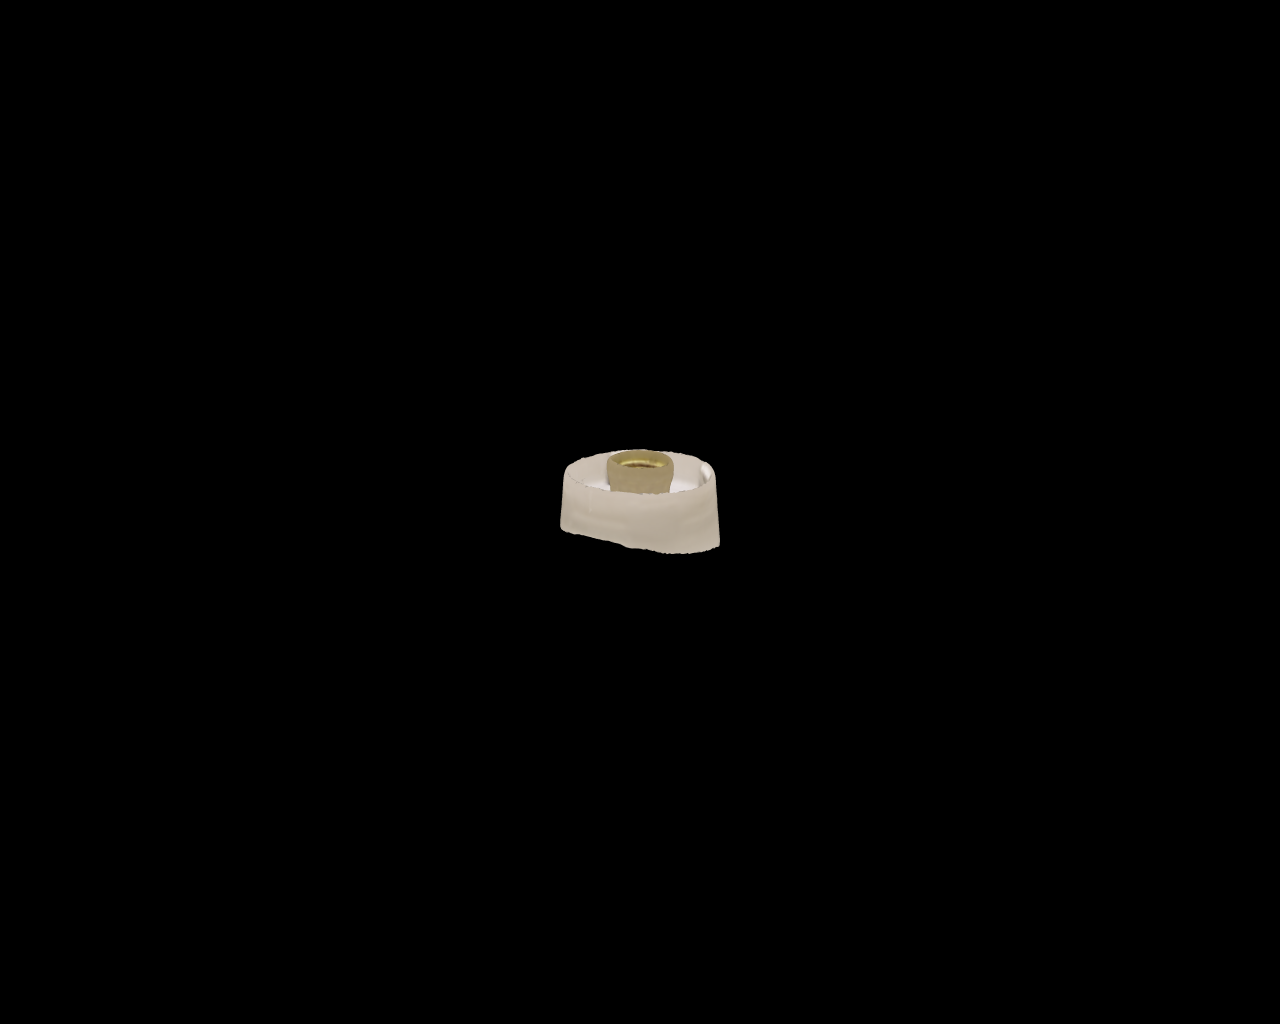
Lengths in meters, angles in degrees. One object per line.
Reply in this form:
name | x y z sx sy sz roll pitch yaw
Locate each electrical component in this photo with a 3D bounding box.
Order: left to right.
electrical component | 0.001 -0.003 0.650 0.099 0.064 0.099 0 20 0
